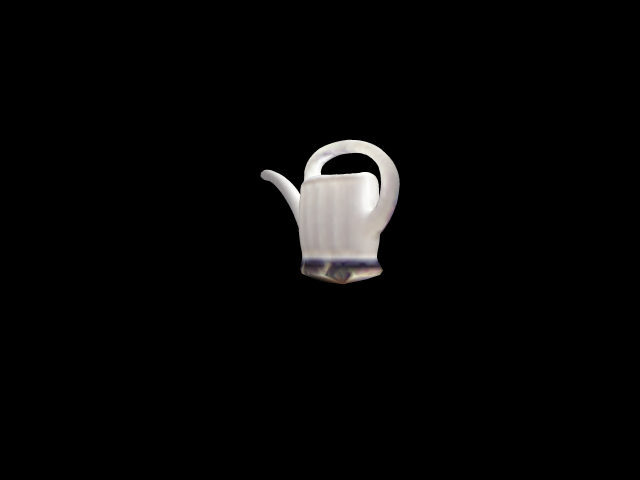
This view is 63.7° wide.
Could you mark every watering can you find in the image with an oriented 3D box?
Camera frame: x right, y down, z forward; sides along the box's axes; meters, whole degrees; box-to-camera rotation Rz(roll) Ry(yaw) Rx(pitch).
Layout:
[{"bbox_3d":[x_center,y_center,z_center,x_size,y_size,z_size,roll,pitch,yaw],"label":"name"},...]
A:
[{"bbox_3d":[0.003,-0.043,0.850,0.104,0.225,0.346,3,-3,-37],"label":"watering can"}]
